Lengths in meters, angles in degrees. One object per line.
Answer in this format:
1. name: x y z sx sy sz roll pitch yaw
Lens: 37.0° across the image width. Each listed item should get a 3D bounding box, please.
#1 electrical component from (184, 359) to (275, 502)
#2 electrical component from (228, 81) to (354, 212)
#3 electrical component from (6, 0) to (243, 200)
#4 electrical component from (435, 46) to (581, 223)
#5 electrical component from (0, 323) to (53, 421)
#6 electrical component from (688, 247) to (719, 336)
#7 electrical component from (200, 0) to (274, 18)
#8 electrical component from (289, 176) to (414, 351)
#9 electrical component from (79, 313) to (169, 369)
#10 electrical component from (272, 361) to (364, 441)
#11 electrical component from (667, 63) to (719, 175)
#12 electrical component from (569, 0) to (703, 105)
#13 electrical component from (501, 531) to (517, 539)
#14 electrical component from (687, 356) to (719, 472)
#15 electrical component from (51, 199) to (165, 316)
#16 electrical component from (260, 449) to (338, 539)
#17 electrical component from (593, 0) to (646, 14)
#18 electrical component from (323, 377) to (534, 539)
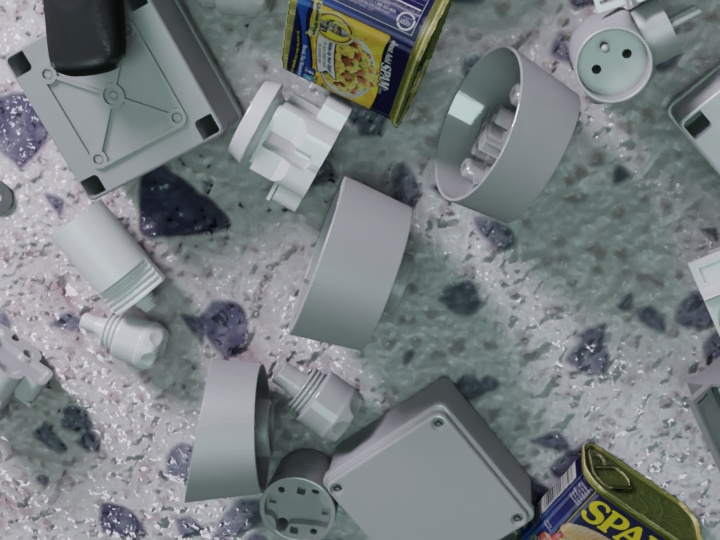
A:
1. electrical component: -0.093 0.111 0.750 0.064 0.099 0.099 -1 110 2
2. electrical component: -0.048 -0.085 0.693 0.057 0.058 0.078 29 111 -6
3. electrical component: -0.151 -0.118 0.696 0.109 0.056 0.108 -25 105 16
4. electrical component: 0.088 -0.081 0.656 0.064 0.099 0.099 27 111 -9
5. electrical component: -0.274 0.078 0.784 0.078 0.058 0.057 36 107 -6
6. electrical component: 0.242 0.019 0.685 0.042 0.063 0.081 -23 105 16
7. electrical component: -0.086 -0.178 0.677 0.061 0.035 0.035 5 110 10
8. electrical component: 0.000 0.000 0.693 0.060 0.108 0.108 19 111 -5
9. electrical component: -0.171 0.047 0.770 0.061 0.035 0.035 21 111 3
10. electrical component: -0.032 0.089 0.761 0.062 0.043 0.043 36 111 -4
11. electrical component: 0.263 -0.089 0.647 0.109 0.056 0.108 -40 100 19
12. electrical component: 0.163 -0.135 0.634 0.079 0.077 0.043 -26 104 16
13. electrical component: 0.110 0.248 0.794 0.100 0.048 0.099 36 110 -6
14. electrical component: 0.275 0.115 0.708 0.079 0.063 0.121 -34 106 -24
15. electrical component: -0.171 -0.005 0.747 0.043 0.043 0.081 -35 102 18
16. electrical component: -0.041 0.164 0.787 0.055 0.047 0.055 3 110 7
17. electrical component: 0.156 -0.219 0.612 0.079 0.063 0.121 -17 106 14
18. electrical component: 0.050 0.151 0.764 0.109 0.056 0.108 -36 101 18
